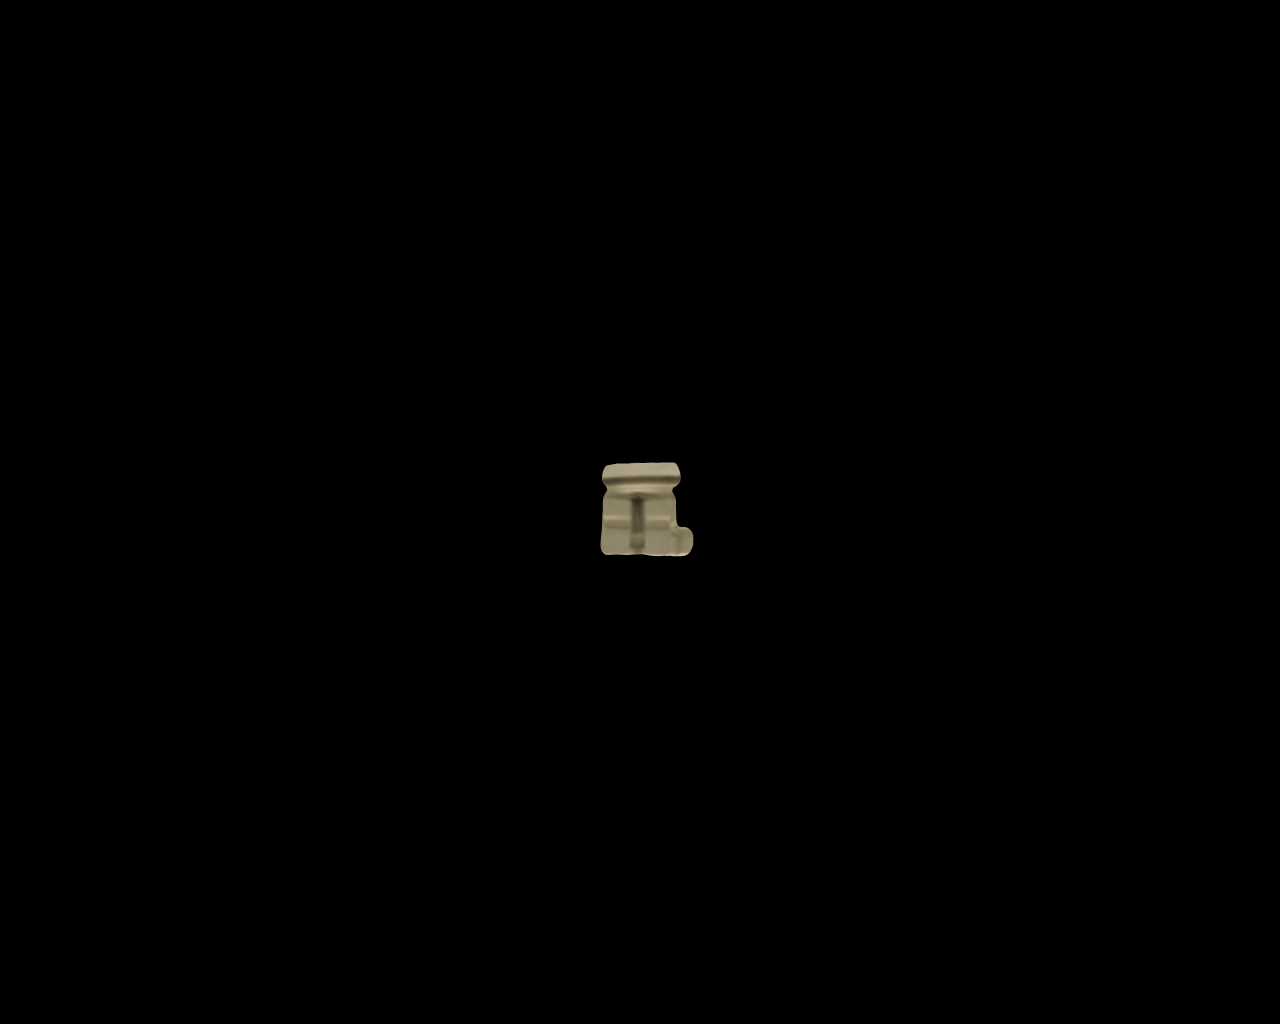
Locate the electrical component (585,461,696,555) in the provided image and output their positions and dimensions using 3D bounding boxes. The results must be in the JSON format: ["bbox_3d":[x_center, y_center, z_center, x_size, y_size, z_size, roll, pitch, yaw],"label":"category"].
[{"bbox_3d":[0.001,-0.003,0.650,0.066,0.055,0.048,0,0,4],"label":"electrical component"}]
